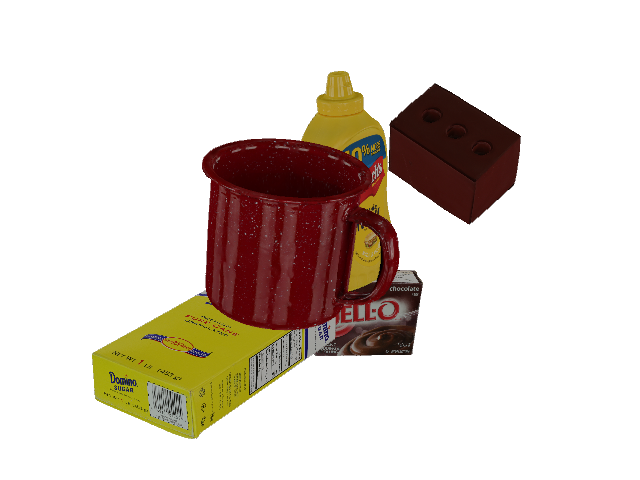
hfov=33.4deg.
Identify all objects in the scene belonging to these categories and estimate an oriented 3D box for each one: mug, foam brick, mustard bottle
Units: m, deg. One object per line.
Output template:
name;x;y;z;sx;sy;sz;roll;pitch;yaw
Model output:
mug;-0.011;0.000;0.589;0.117;0.081;0.093;16;26;21
foam brick;0.093;-0.060;0.745;0.078;0.053;0.051;36;-28;24
mustard bottle;0.022;-0.055;0.952;0.058;0.192;0.096;15;28;41

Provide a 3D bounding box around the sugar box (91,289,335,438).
sugar box;-0.073;0.077;0.788;0.093;0.048;0.175;16;30;30

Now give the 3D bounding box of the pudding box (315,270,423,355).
pudding box;0.048;0.077;1.148;0.113;0.090;0.039;0;27;-13
